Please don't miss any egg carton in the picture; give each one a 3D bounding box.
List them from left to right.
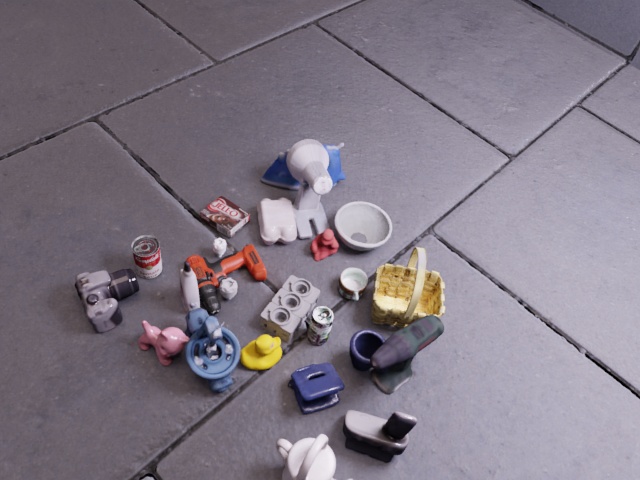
[{"bbox_3d":[-0.121,-0.054,1.618,0.107,0.069,0.150,-4,53,-13],"label":"egg carton"}]

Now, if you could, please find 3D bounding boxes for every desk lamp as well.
[{"bbox_3d":[-0.022,-0.147,1.618,0.118,0.213,0.203,-8,54,-16],"label":"desk lamp"}]

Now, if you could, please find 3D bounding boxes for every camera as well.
[{"bbox_3d":[-0.507,0.126,1.382,0.137,0.101,0.143,-21,59,-25],"label":"camera"}]

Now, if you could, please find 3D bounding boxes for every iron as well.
[{"bbox_3d":[-0.048,-0.234,1.728,0.259,0.141,0.118,-7,53,-15],"label":"iron"}]

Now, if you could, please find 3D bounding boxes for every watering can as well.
[{"bbox_3d":[-0.011,0.456,1.153,0.173,0.194,0.101,14,51,1],"label":"watering can"}]

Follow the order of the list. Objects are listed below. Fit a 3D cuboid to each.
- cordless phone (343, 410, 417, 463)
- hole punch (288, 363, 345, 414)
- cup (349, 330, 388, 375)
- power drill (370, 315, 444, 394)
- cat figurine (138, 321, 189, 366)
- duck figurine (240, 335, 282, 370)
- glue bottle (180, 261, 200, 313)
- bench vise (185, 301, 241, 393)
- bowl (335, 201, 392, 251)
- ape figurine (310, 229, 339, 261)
[{"bbox_3d":[0.130,0.395,1.233,0.147,0.185,0.094,15,51,1],"label":"cordless phone"},{"bbox_3d":[-0.010,0.332,1.319,0.109,0.091,0.101,-13,55,-20],"label":"hole punch"},{"bbox_3d":[0.117,0.286,1.377,0.092,0.095,0.117,-24,60,-26],"label":"cup"},{"bbox_3d":[0.186,0.270,1.328,0.230,0.208,0.075,-31,63,-30],"label":"power drill"},{"bbox_3d":[-0.359,0.227,1.318,0.127,0.118,0.067,30,53,13],"label":"cat figurine"},{"bbox_3d":[-0.139,0.258,1.356,0.105,0.086,0.077,-11,55,-18],"label":"duck figurine"},{"bbox_3d":[-0.319,0.104,1.388,0.037,0.173,0.078,-16,56,-22],"label":"glue bottle"},{"bbox_3d":[-0.262,0.217,1.279,0.207,0.220,0.122,41,56,21],"label":"bench vise"},{"bbox_3d":[0.118,-0.026,1.638,0.167,0.075,0.167,5,51,-6],"label":"bowl"},{"bbox_3d":[0.015,0.006,1.582,0.078,0.092,0.076,11,51,-1],"label":"ape figurine"}]
